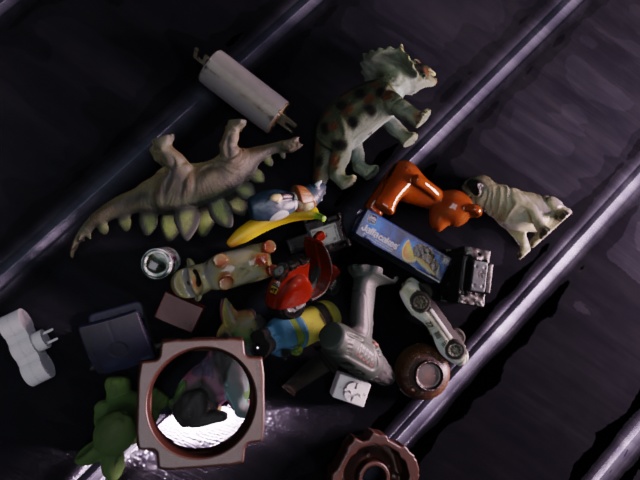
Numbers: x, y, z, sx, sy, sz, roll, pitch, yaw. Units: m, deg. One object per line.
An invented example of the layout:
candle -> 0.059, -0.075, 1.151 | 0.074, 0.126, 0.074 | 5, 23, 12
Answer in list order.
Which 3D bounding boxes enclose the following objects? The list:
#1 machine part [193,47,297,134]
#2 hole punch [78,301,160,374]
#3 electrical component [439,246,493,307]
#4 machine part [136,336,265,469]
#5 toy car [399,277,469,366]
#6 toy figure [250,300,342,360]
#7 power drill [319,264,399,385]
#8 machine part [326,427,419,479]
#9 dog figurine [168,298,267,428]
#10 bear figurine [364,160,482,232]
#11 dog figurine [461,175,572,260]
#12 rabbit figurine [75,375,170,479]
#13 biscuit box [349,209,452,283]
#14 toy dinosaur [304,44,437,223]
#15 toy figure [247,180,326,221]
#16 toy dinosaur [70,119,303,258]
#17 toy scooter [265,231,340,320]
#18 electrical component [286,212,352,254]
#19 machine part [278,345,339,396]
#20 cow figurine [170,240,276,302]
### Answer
machine part -> -0.147, -0.287, 1.046 | 0.243, 0.079, 0.079 | 36, 82, -4
hole punch -> -0.367, 0.181, 0.980 | 0.142, 0.092, 0.115 | -16, 93, -12
electrical component -> 0.287, 0.071, 1.056 | 0.058, 0.134, 0.115 | 8, 83, -9
machine part -> -0.195, 0.262, 0.885 | 0.201, 0.087, 0.201 | 0, 78, -13
toy car -> 0.229, 0.162, 1.069 | 0.056, 0.073, 0.201 | -35, 92, 19
toy figure -> -0.037, 0.167, 0.998 | 0.180, 0.089, 0.082 | -12, 93, -44
power drill -> 0.091, 0.159, 1.028 | 0.231, 0.086, 0.207 | 31, 70, -46
machine part -> 0.101, 0.458, 1.045 | 0.179, 0.056, 0.179 | 1, 86, -10
dog figurine -> -0.187, 0.218, 0.993 | 0.192, 0.108, 0.219 | -6, 83, -13
bear figurine -> 0.207, -0.067, 1.066 | 0.196, 0.120, 0.132 | 35, 86, -10
dog figurine -> 0.403, -0.080, 1.111 | 0.172, 0.121, 0.191 | -24, 66, -45
rabbit figurine -> -0.355, 0.323, 0.929 | 0.121, 0.170, 0.159 | 30, 82, -4
biscuit box -> 0.159, 0.014, 1.078 | 0.203, 0.063, 0.059 | 30, 82, -6
toy dinosaur -> 0.073, -0.229, 1.059 | 0.405, 0.131, 0.192 | -38, 76, 1
toy figure -> -0.057, -0.072, 0.997 | 0.154, 0.064, 0.057 | -14, 104, -18
toy dinosaur -> -0.254, -0.099, 1.007 | 0.472, 0.105, 0.198 | -17, 93, -2
toy scooter -> -0.028, 0.058, 0.984 | 0.184, 0.075, 0.135 | -22, 121, -44
electrical component -> -0.002, -0.003, 1.059 | 0.119, 0.048, 0.074 | -21, 88, 8
machine part -> -0.015, 0.249, 1.038 | 0.139, 0.039, 0.084 | -35, 127, -6
cow figurine -> -0.184, 0.058, 1.007 | 0.195, 0.127, 0.085 | -16, 90, -23
